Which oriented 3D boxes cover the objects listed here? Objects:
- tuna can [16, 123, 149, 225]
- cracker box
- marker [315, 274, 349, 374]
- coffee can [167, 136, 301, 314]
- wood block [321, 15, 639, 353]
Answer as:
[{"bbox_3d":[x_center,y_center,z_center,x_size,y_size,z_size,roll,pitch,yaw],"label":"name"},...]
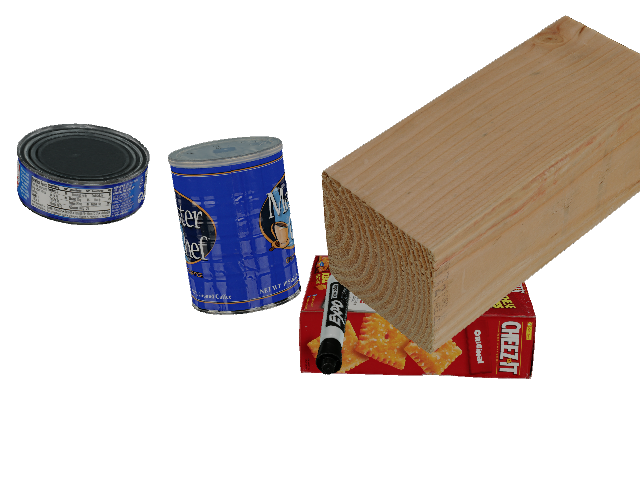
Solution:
[{"bbox_3d":[-0.158,-0.044,0.709,0.086,0.034,0.086,8,29,-5],"label":"tuna can"},{"bbox_3d":[0.092,0.073,1.042,0.214,0.072,0.164,2,18,4],"label":"cracker box"},{"bbox_3d":[0.010,0.061,0.795,0.020,0.020,0.121,0,28,5],"label":"marker"},{"bbox_3d":[-0.077,-0.016,0.967,0.103,0.140,0.103,-7,15,2],"label":"coffee can"},{"bbox_3d":[0.108,-0.038,0.641,0.205,0.090,0.091,-34,52,-25],"label":"wood block"}]
